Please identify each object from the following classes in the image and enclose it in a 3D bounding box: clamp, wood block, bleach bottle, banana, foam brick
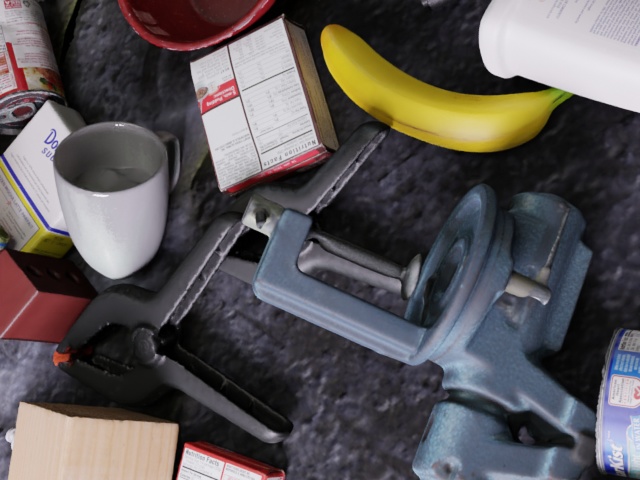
[{"bbox_3d":[-0.117,0.065,0.792,0.210,0.036,0.164,-3,95,33],"label":"clamp"},{"bbox_3d":[-0.173,0.226,0.763,0.091,0.090,0.206,0,80,51],"label":"wood block"},{"bbox_3d":[-0.005,0.001,0.755,0.172,0.039,0.120,-23,81,30],"label":"clamp"},{"bbox_3d":[0.228,-0.107,0.635,0.251,0.068,0.102,27,77,27],"label":"bleach bottle"},{"bbox_3d":[0.074,-0.100,0.737,0.198,0.037,0.069,19,61,26],"label":"banana"},{"bbox_3d":[-0.223,0.046,0.841,0.051,0.078,0.053,-50,63,13],"label":"foam brick"}]

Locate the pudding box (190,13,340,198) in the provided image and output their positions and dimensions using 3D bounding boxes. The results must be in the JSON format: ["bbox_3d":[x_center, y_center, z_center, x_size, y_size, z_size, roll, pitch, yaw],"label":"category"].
[{"bbox_3d":[-0.042,-0.098,0.794,0.090,0.039,0.113,-22,74,21],"label":"pudding box"}]

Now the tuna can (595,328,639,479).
[{"bbox_3d":[0.185,0.095,0.614,0.034,0.086,0.086,5,84,26],"label":"tuna can"}]

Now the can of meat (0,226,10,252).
[{"bbox_3d":[-0.306,0.008,0.847,0.102,0.057,0.084,33,95,22],"label":"can of meat"}]

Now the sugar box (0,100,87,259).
[{"bbox_3d":[-0.245,-0.019,0.881,0.176,0.048,0.093,-44,63,13],"label":"sugar box"}]

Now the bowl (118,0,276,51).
[{"bbox_3d":[-0.079,-0.217,0.823,0.162,0.055,0.162,-5,79,27],"label":"bowl"}]

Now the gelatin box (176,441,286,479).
[{"bbox_3d":[-0.071,0.196,0.762,0.073,0.030,0.089,13,88,31],"label":"gelatin box"}]

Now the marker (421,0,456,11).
[{"bbox_3d":[0.125,-0.187,0.732,0.121,0.020,0.020,-19,73,23],"label":"marker"}]

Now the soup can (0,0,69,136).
[{"bbox_3d":[-0.257,-0.148,0.897,0.069,0.068,0.102,-27,69,21],"label":"soup can"}]
